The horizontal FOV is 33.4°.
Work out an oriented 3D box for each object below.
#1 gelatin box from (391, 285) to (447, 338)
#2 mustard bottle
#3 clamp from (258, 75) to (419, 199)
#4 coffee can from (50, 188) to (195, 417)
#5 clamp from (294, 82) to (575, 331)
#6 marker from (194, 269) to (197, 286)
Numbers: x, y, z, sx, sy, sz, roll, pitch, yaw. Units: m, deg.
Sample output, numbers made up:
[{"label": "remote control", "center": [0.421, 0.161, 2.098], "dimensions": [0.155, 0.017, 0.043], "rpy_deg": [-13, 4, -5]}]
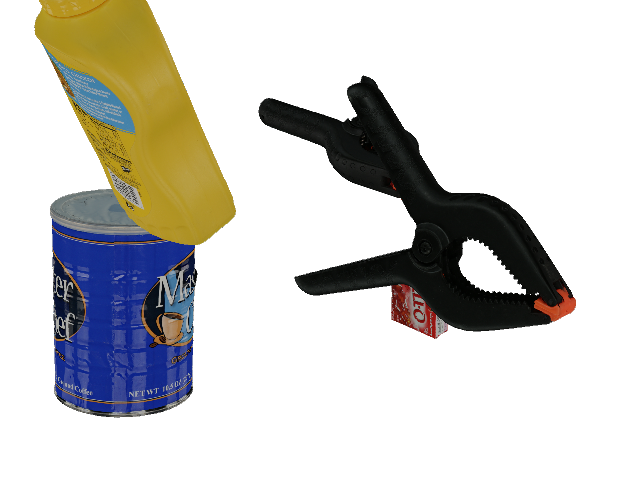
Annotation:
[{"label": "gelatin box", "center": [0.124, 0.070, 1.342], "dimensions": [0.073, 0.089, 0.030], "rpy_deg": [22, 35, 39]}, {"label": "mustard bottle", "center": [-0.111, -0.086, 0.597], "dimensions": [0.058, 0.191, 0.096], "rpy_deg": [-39, 49, -19]}, {"label": "clamp", "center": [0.022, -0.090, 0.931], "dimensions": [0.120, 0.039, 0.172], "rpy_deg": [-16, 39, -14]}, {"label": "coffee can", "center": [-0.142, 0.042, 0.772], "dimensions": [0.103, 0.140, 0.103], "rpy_deg": [3, 16, -1]}, {"label": "clamp", "center": [0.078, -0.008, 0.726], "dimensions": [0.210, 0.165, 0.036], "rpy_deg": [22, 23, 32]}, {"label": "marker", "center": [-0.150, 0.077, 1.178], "dimensions": [0.020, 0.121, 0.020], "rpy_deg": [7, 37, -6]}]
